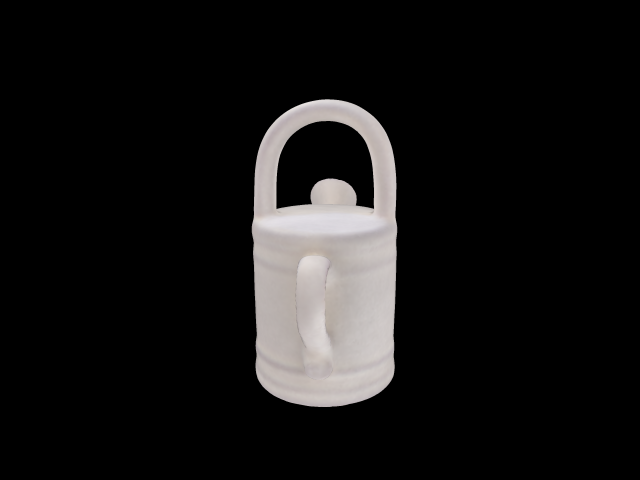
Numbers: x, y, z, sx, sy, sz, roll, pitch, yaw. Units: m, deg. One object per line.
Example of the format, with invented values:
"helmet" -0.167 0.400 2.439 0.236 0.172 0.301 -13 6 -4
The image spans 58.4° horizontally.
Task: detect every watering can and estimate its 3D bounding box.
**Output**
"watering can" 0.001 0.001 0.400 0.101 0.194 0.172 -5 16 -16
